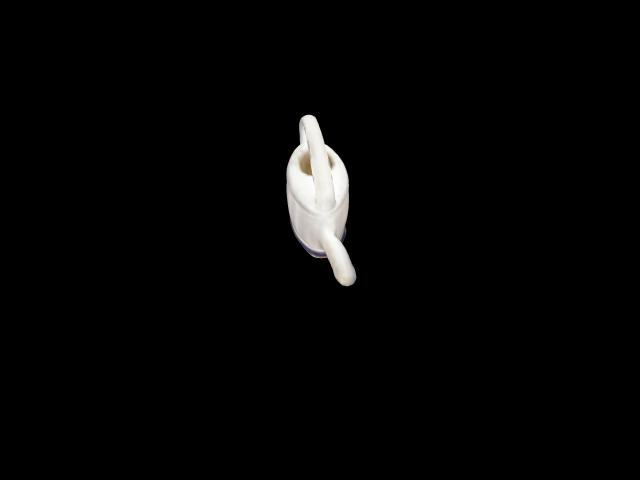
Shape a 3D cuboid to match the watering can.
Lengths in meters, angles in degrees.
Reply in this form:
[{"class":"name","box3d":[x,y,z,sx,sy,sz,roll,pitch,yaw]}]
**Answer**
[{"class":"watering can","box3d":[0.003,-0.043,0.850,0.104,0.355,0.219,-8,-32,-5]}]
